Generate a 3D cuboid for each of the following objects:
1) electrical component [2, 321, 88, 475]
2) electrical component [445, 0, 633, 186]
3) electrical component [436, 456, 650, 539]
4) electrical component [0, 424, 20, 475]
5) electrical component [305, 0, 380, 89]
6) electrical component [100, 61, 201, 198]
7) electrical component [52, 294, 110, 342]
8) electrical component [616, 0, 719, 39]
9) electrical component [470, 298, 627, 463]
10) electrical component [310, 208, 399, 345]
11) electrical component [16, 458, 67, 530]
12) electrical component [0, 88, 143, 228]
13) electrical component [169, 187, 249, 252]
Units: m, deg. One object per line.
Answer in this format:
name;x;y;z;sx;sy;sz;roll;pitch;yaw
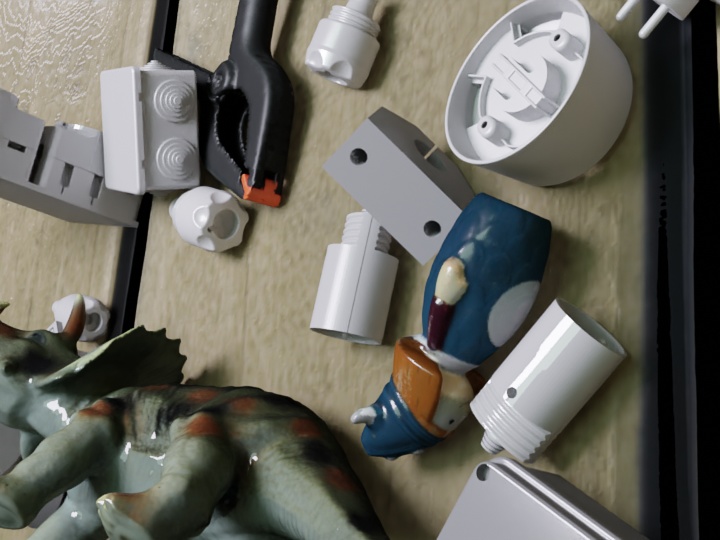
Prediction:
electrical component;-0.246;0.107;0.813;0.121;0.063;0.078;-40;51;25
electrical component;0.092;-0.094;0.568;0.099;0.064;0.099;-17;63;39
electrical component;0.090;0.144;0.483;0.113;0.057;0.078;33;98;45
electrical component;-0.282;0.090;0.763;0.108;0.060;0.108;-18;63;38
electrical component;-0.007;-0.153;0.700;0.043;0.043;0.062;21;88;46
electrical component;-0.153;-0.102;0.786;0.100;0.048;0.099;14;107;61
electrical component;-0.222;0.035;0.840;0.061;0.035;0.035;14;84;49
electrical component;0.158;-0.150;0.535;0.073;0.052;0.138;-52;47;17
electrical component;0.088;0.058;0.528;0.081;0.043;0.043;-53;46;15
electrical component;0.000;0.000;0.634;0.043;0.043;0.081;3;76;44
electrical component;-0.211;0.156;0.765;0.078;0.057;0.058;-37;52;28
electrical component;-0.267;-0.091;0.821;0.105;0.186;0.060;6;79;45
electrical component;-0.111;-0.038;0.755;0.062;0.043;0.043;18;87;47
